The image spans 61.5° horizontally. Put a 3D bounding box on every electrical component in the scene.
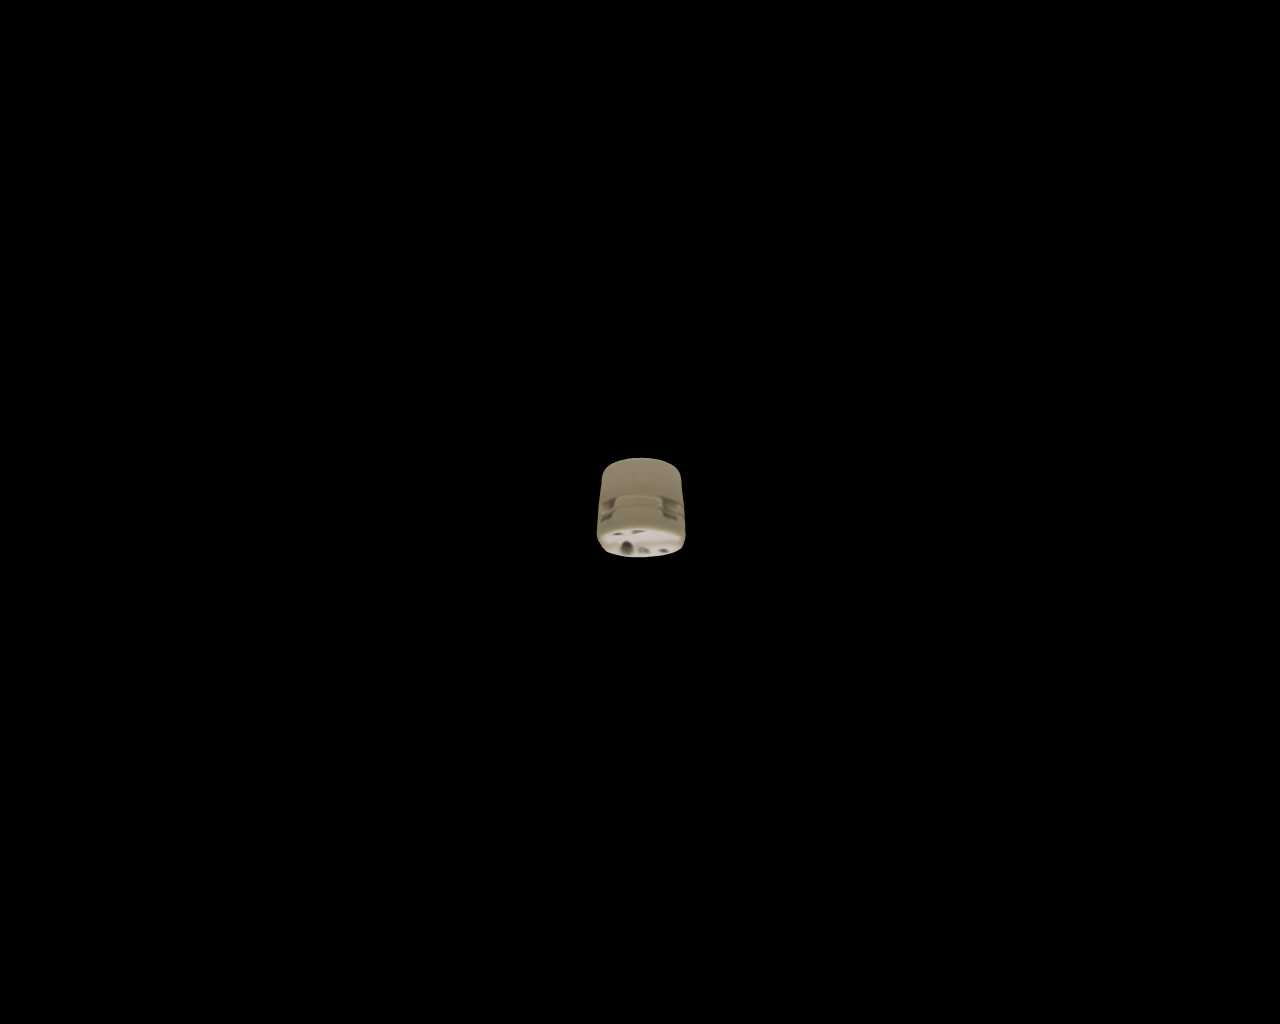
[{"bbox_3d":[0.001,-0.003,0.650,0.055,0.047,0.055,0,-22,0],"label":"electrical component"}]
